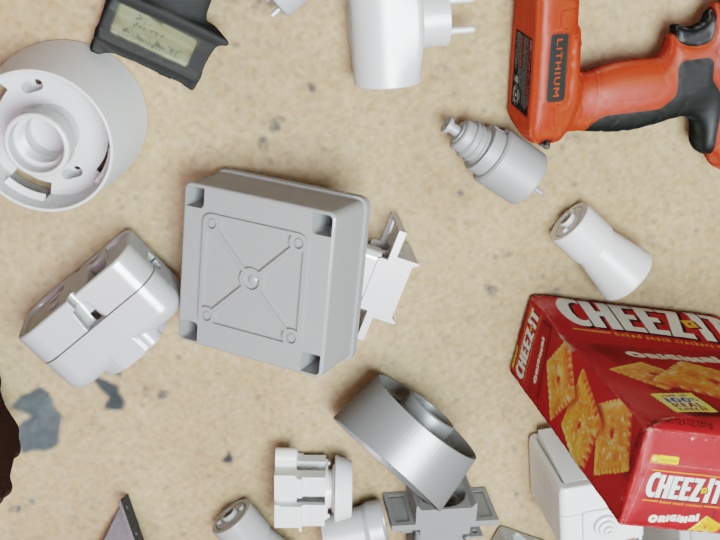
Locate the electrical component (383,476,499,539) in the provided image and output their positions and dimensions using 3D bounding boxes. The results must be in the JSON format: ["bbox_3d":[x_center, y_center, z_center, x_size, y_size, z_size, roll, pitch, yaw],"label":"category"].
[{"bbox_3d":[0.060,0.191,0.812,0.081,0.042,0.063,-1,113,-8],"label":"electrical component"}]

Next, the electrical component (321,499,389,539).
[{"bbox_3d":[-0.004,0.196,0.806,0.046,0.040,0.040,-12,113,1],"label":"electrical component"}]

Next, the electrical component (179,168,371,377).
[{"bbox_3d":[-0.055,0.000,0.682,0.109,0.056,0.108,13,109,22],"label":"electrical component"}]

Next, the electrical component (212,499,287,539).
[{"bbox_3d":[-0.078,0.202,0.796,0.044,0.044,0.065,-35,108,6],"label":"electrical component"}]

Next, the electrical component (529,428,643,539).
[{"bbox_3d":[0.166,0.157,0.786,0.062,0.096,0.061,-8,112,-6],"label":"electrical component"}]

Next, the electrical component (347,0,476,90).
[{"bbox_3d":[0.033,-0.156,0.668,0.079,0.043,0.077,-6,112,-7],"label":"electrical component"}]

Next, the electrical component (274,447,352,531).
[{"bbox_3d":[-0.034,0.159,0.783,0.055,0.048,0.066,1,112,-1],"label":"electrical component"}]

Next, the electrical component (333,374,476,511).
[{"bbox_3d":[0.031,0.121,0.752,0.099,0.099,0.064,38,96,-20],"label":"electrical component"}]

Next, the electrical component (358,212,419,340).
[{"bbox_3d":[0.000,0.000,0.727,0.064,0.042,0.081,18,107,-11],"label":"electrical component"}]

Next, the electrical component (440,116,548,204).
[{"bbox_3d":[0.088,-0.076,0.711,0.078,0.040,0.040,31,104,-19],"label":"electrical component"}]

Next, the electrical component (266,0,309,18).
[{"bbox_3d":[-0.032,-0.188,0.647,0.078,0.040,0.040,-39,112,7],"label":"electrical component"}]

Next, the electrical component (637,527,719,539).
[{"bbox_3d":[0.240,0.167,0.795,0.056,0.108,0.108,-12,113,-7],"label":"electrical component"}]

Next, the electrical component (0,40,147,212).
[{"bbox_3d":[-0.188,-0.087,0.663,0.099,0.064,0.099,2,116,4],"label":"electrical component"}]

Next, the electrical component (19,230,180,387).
[{"bbox_3d":[-0.166,0.028,0.705,0.095,0.053,0.059,-39,112,7],"label":"electrical component"}]

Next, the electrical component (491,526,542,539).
[{"bbox_3d":[0.133,0.255,0.846,0.083,0.047,0.075,22,106,-17],"label":"electrical component"}]

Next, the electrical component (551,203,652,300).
[{"bbox_3d":[0.165,-0.015,0.748,0.065,0.044,0.044,40,101,-16],"label":"electrical component"}]
